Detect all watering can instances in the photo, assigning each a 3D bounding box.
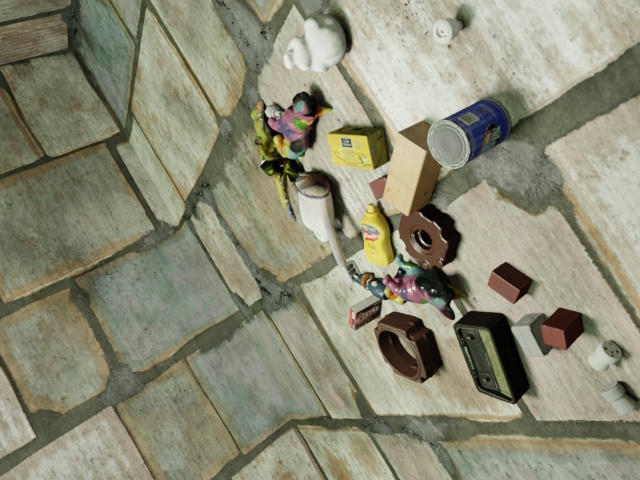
[{"bbox_3d":[0.005,-0.082,1.635,0.354,0.104,0.219,-126,23,-51],"label":"watering can"}]

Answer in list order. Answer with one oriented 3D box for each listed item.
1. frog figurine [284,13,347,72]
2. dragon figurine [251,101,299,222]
[{"bbox_3d":[-0.014,-0.489,1.294,0.124,0.161,0.134,32,140,37],"label":"frog figurine"},{"bbox_3d":[-0.167,-0.276,1.796,0.246,0.122,0.403,-132,29,-64],"label":"dragon figurine"}]
